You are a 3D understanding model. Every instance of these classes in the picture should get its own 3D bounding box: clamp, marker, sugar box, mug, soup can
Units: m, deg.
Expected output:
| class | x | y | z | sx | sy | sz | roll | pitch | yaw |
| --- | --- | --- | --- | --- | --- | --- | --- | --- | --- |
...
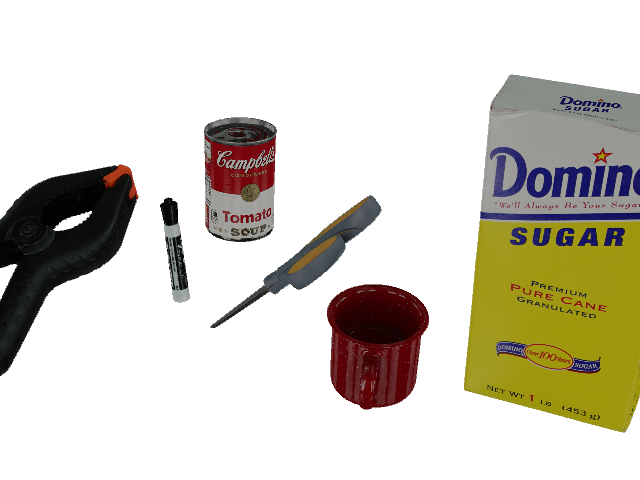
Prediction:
| class | x | y | z | sx | sy | sz | roll | pitch | yaw |
| --- | --- | --- | --- | --- | --- | --- | --- | --- | --- |
| clamp | -0.195 | 0.004 | 0.685 | 0.120 | 0.039 | 0.171 | 30 | 54 | 18 |
| marker | -0.161 | 0.011 | 1.179 | 0.020 | 0.121 | 0.020 | -4 | 23 | 2 |
| sugar box | 0.128 | 0.009 | 0.547 | 0.093 | 0.176 | 0.048 | 12 | 36 | 20 |
| mug | 0.050 | 0.107 | 0.981 | 0.093 | 0.081 | 0.117 | 5 | 34 | 4 |
| soup can | -0.077 | -0.058 | 1.016 | 0.068 | 0.102 | 0.068 | 2 | 26 | -1 |

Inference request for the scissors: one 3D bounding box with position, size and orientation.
| class | x | y | z | sx | sy | sz | roll | pitch | yaw |
| --- | --- | --- | --- | --- | --- | --- | --- | --- | --- |
| scissors | -0.033 | 0.035 | 0.805 | 0.202 | 0.016 | 0.096 | -39 | 8 | 28 |
